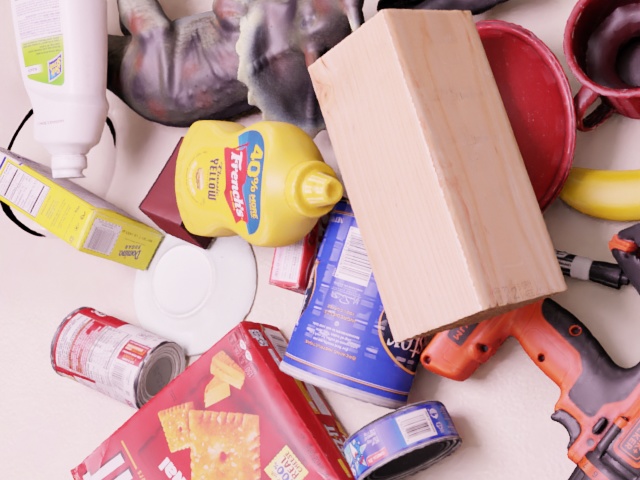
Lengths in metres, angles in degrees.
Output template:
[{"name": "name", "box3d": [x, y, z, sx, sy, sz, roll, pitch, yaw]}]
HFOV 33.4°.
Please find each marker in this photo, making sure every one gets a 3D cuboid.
[{"name": "marker", "box3d": [0.175, 0.015, 0.810, 0.121, 0.020, 0.020, 14, 86, 29]}]

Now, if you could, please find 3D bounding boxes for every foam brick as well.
[{"name": "foam brick", "box3d": [-0.111, -0.041, 0.940, 0.051, 0.053, 0.078, 20, 74, 31]}]

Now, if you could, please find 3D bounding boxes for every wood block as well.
[{"name": "wood block", "box3d": [0.079, -0.044, 0.734, 0.091, 0.090, 0.206, -29, 74, 50]}]

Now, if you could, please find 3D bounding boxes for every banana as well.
[{"name": "banana", "box3d": [0.254, -0.051, 0.773, 0.198, 0.037, 0.069, -8, 77, 26]}]

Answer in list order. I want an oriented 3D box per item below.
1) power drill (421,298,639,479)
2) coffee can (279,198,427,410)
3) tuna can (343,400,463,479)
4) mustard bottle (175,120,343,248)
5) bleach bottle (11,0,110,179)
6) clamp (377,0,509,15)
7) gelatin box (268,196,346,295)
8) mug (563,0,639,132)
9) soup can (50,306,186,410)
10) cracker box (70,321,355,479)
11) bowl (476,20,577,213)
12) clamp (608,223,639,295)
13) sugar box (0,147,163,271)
[{"name": "power drill", "box3d": [0.166, 0.120, 0.774, 0.188, 0.057, 0.184, 39, 96, 26]}, {"name": "coffee can", "box3d": [0.038, 0.049, 0.826, 0.103, 0.102, 0.140, 17, 87, 29]}, {"name": "tuna can", "box3d": [0.061, 0.154, 0.802, 0.086, 0.086, 0.034, -32, 65, 18]}, {"name": "mustard bottle", "box3d": [-0.044, -0.043, 0.824, 0.192, 0.058, 0.096, 10, 96, 54]}, {"name": "bleach bottle", "box3d": [-0.230, -0.179, 0.937, 0.103, 0.067, 0.251, -1, 91, 41]}, {"name": "clamp", "box3d": [0.118, -0.202, 0.860, 0.171, 0.039, 0.120, -22, 28, 4]}, {"name": "gelatin box", "box3d": [-0.006, 0.001, 0.875, 0.030, 0.073, 0.089, 6, 82, 27]}, {"name": "mug", "box3d": [0.225, -0.127, 0.778, 0.093, 0.081, 0.117, 41, 99, 28]}, {"name": "soup can", "box3d": [-0.179, 0.106, 0.946, 0.102, 0.068, 0.068, 18, 88, 28]}, {"name": "cracker box", "box3d": [-0.085, 0.195, 0.877, 0.214, 0.072, 0.164, -41, 64, 15]}, {"name": "bowl", "box3d": [0.112, -0.084, 0.804, 0.162, 0.055, 0.162, 14, 108, 49]}, {"name": "clamp", "box3d": [0.276, 0.040, 0.703, 0.210, 0.036, 0.164, 17, 103, 55]}, {"name": "sugar box", "box3d": [-0.238, -0.032, 0.984, 0.176, 0.093, 0.048, 25, 90, 34]}]
